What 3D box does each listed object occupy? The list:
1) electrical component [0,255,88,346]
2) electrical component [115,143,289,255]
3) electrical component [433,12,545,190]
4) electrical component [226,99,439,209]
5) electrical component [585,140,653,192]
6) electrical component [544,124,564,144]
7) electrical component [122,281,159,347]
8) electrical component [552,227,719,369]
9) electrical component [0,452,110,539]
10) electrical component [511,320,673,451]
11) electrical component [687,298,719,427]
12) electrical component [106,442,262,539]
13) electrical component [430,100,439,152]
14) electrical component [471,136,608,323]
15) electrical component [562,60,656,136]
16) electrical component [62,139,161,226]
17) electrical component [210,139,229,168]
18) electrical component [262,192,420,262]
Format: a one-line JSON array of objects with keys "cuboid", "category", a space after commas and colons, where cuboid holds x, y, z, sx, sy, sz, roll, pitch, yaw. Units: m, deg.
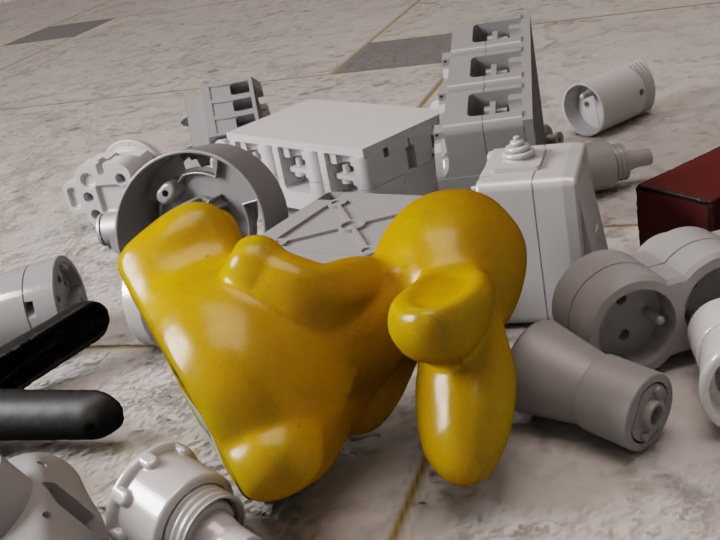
[{"cuboid": [-0.196, 0.023, 0.648, 0.047, 0.055, 0.055, -13, 22, 5], "category": "electrical component"}, {"cuboid": [-0.097, -0.029, 0.675, 0.099, 0.099, 0.064, 0, 19, 25], "category": "electrical component"}, {"cuboid": [0.087, -0.095, 0.712, 0.062, 0.089, 0.150, -6, 36, 12], "category": "electrical component"}, {"cuboid": [-0.014, -0.081, 0.799, 0.089, 0.061, 0.150, -29, 29, -37], "category": "electrical component"}, {"cuboid": [0.168, -0.072, 0.732, 0.061, 0.035, 0.035, -11, 22, -6], "category": "electrical component"}, {"cuboid": [0.117, -0.100, 0.814, 0.078, 0.040, 0.040, 9, 30, 40], "category": "electrical component"}, {"cuboid": [-0.100, 0.013, 0.618, 0.057, 0.058, 0.078, -8, 39, 12], "category": "electrical component"}, {"cuboid": [0.159, 0.004, 0.532, 0.138, 0.052, 0.073, -15, 23, -10], "category": "electrical component"}, {"cuboid": [-0.138, 0.097, 0.417, 0.043, 0.079, 0.077, -42, 27, -2], "category": "electrical component"}, {"cuboid": [0.100, 0.051, 0.464, 0.044, 0.044, 0.065, -27, 32, -34], "category": "electrical component"}, {"cuboid": [0.164, 0.038, 0.467, 0.044, 0.044, 0.065, -7, 18, 10], "category": "electrical component"}, {"cuboid": [-0.065, 0.099, 0.422, 0.062, 0.048, 0.048, 21, 38, 36], "category": "electrical component"}, {"cuboid": [0.056, -0.105, 0.848, 0.055, 0.048, 0.066, -28, 27, -19], "category": "electrical component"}, {"cuboid": [0.099, -0.026, 0.574, 0.061, 0.096, 0.061, -3, 24, 18], "category": "electrical component"}, {"cuboid": [0.207, -0.140, 0.864, 0.081, 0.043, 0.043, -25, 26, -31], "category": "electrical component"}, {"cuboid": [-0.189, -0.071, 0.862, 0.078, 0.058, 0.057, -2, 27, 19], "category": "electrical component"}, {"cuboid": [-0.087, -0.086, 0.870, 0.062, 0.048, 0.048, -14, 22, -25], "category": "electrical component"}, {"cuboid": [0.000, 0.000, 0.609, 0.109, 0.056, 0.109, 5, 27, 34], "category": "electrical component"}]
